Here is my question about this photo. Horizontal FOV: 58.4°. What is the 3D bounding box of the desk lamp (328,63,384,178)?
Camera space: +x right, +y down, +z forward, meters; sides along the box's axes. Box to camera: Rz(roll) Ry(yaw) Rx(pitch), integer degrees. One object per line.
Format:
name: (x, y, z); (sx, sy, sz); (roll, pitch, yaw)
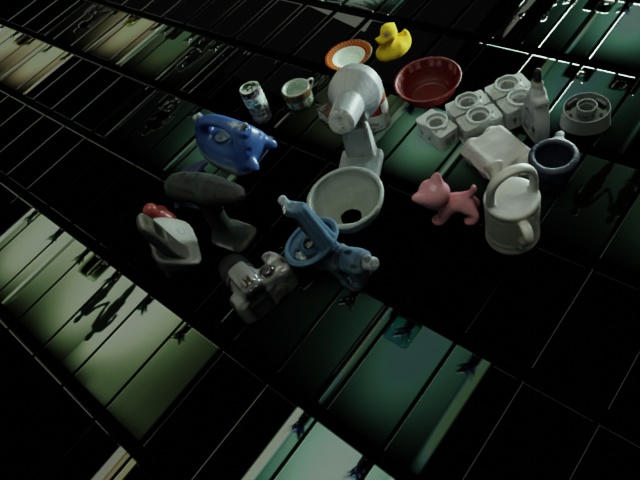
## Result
desk lamp: (0.077, -0.244, 1.247); (0.117, 0.214, 0.203); (-1, 55, 18)

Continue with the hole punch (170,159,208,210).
hole punch: (-0.314, -0.136, 1.378); (0.100, 0.091, 0.109); (11, 59, 25)

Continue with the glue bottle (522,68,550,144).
glue bottle: (0.445, -0.280, 1.175); (0.037, 0.173, 0.078); (-19, 51, 5)

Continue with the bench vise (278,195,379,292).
bench vise: (0.013, -0.006, 1.087); (0.207, 0.220, 0.121); (1, 55, 20)

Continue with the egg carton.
egg carton: (0.370, -0.170, 1.185); (0.107, 0.070, 0.150); (-31, 51, -6)

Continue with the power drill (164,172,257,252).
power drill: (-0.217, -0.067, 1.218); (0.228, 0.209, 0.076); (17, 62, 29)

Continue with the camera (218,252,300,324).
camera: (-0.139, 0.071, 1.158); (0.143, 0.101, 0.136); (-40, 52, -12)

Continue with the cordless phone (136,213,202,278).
cordless phone: (-0.339, -0.018, 1.238); (0.094, 0.185, 0.147); (-28, 51, -3)

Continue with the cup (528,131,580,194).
cup: (0.457, -0.146, 1.121); (0.091, 0.095, 0.118); (10, 59, 25)

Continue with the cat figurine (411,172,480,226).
cat figurine: (0.249, -0.086, 1.132); (0.127, 0.118, 0.067); (-3, 54, 17)

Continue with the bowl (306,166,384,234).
bowl: (0.059, -0.071, 1.214); (0.167, 0.075, 0.167); (-9, 52, 12)

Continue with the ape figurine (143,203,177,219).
ape figurine: (-0.380, -0.054, 1.339); (0.076, 0.092, 0.078); (9, 58, 25)

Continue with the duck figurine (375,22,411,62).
duck figurine: (0.189, -0.532, 1.506); (0.104, 0.086, 0.077); (-33, 51, -7)

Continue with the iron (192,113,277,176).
iron: (-0.240, -0.259, 1.412); (0.257, 0.142, 0.119); (20, 63, 30)

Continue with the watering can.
watering can: (0.343, -0.071, 1.040); (0.101, 0.194, 0.172); (-35, 51, -8)
